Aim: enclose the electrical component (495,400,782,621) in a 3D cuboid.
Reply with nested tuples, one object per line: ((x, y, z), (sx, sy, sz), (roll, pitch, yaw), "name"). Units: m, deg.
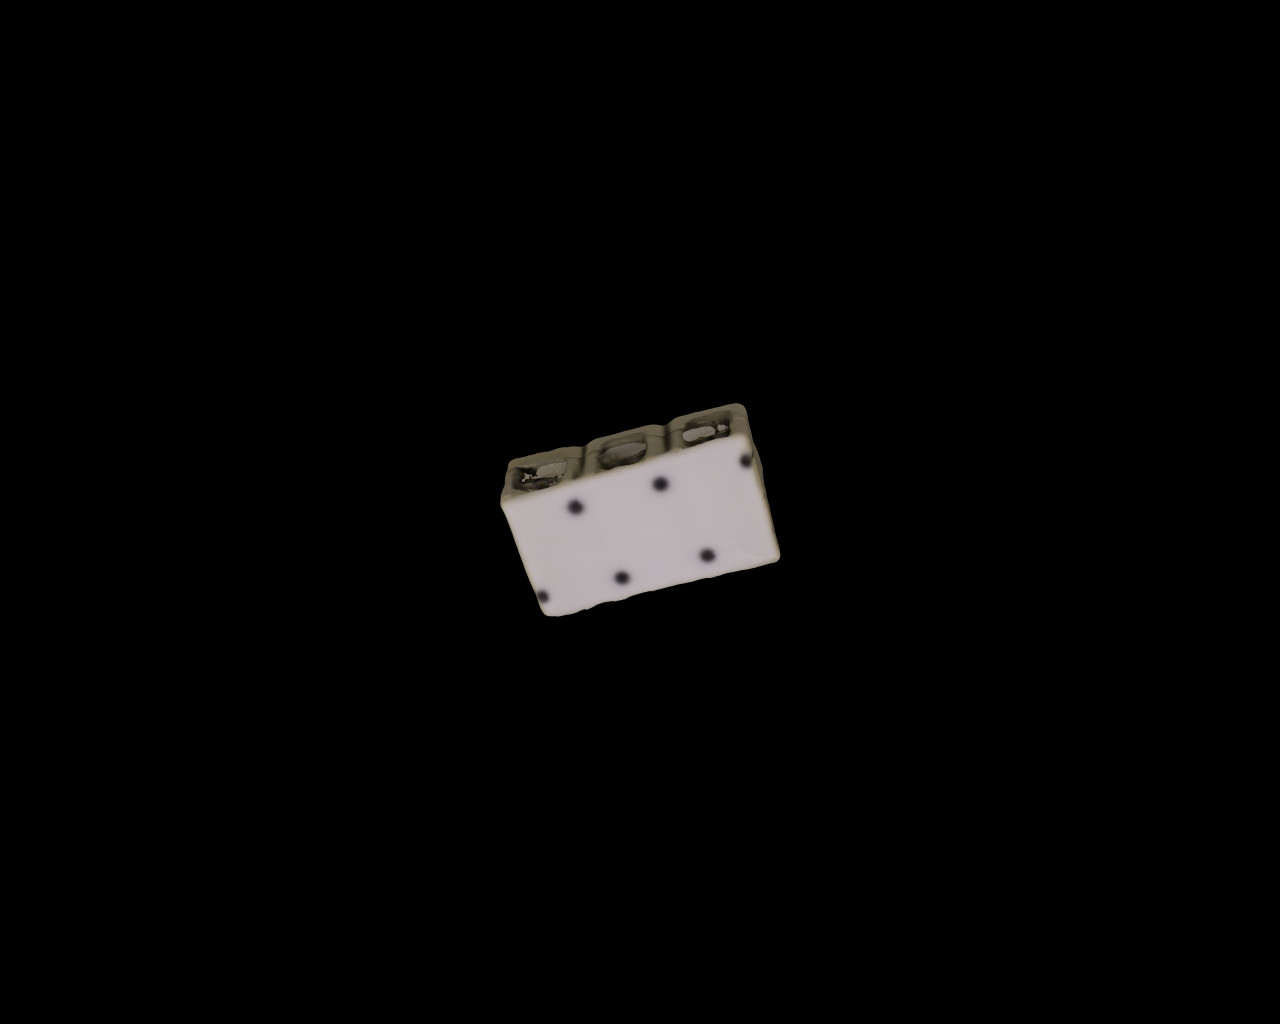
((0.001, -0.003, 0.650), (0.150, 0.089, 0.062), (-14, 26, 7), "electrical component")
